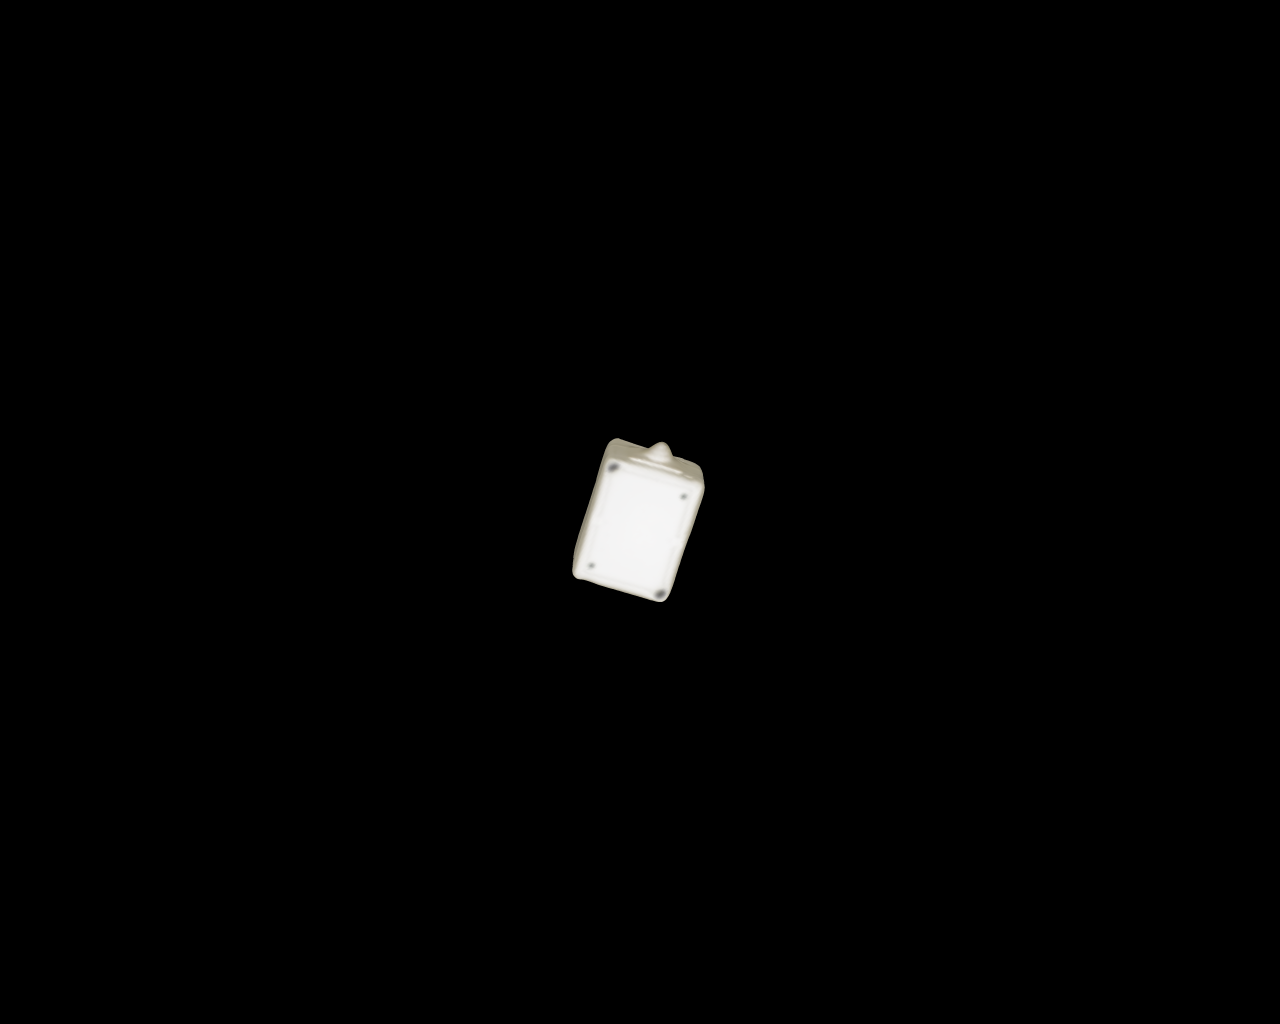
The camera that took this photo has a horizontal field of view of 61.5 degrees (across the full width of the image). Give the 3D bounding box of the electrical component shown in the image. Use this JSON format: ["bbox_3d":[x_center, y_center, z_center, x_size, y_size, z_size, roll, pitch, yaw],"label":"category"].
[{"bbox_3d":[0.001,-0.003,0.650,0.062,0.096,0.061,17,16,-5],"label":"electrical component"}]
